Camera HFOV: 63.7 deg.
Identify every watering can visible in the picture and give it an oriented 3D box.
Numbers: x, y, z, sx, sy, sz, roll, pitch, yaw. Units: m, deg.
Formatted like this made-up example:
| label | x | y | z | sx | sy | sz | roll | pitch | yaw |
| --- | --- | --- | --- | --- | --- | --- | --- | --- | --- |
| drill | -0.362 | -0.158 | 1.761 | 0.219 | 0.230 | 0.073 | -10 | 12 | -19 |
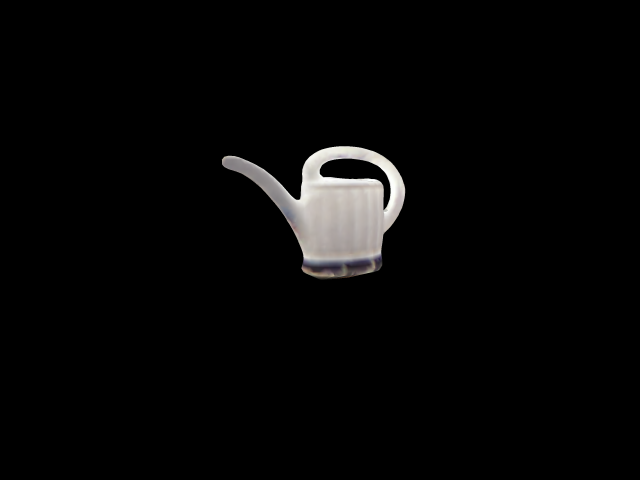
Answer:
| label | x | y | z | sx | sy | sz | roll | pitch | yaw |
| --- | --- | --- | --- | --- | --- | --- | --- | --- | --- |
| watering can | 0.003 | -0.043 | 0.850 | 0.348 | 0.223 | 0.104 | -4 | 7 | -32 |
